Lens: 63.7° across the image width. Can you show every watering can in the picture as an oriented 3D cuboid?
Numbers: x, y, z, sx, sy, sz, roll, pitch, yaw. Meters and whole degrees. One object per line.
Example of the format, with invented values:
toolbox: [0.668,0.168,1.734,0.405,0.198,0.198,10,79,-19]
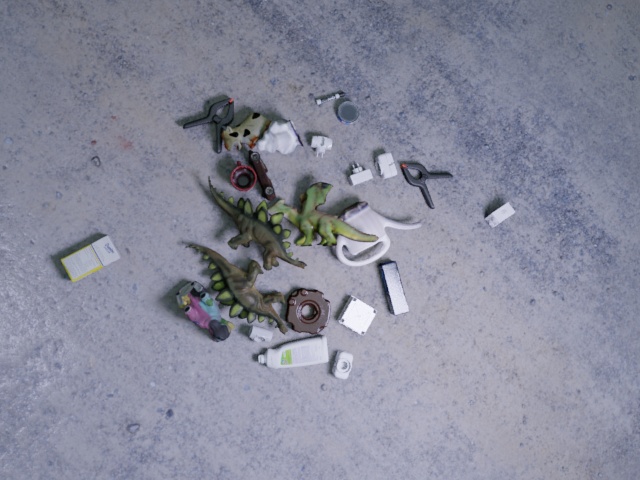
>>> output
watering can: [0.197,-0.048,1.949,0.349,0.224,0.103,-31,0,-10]

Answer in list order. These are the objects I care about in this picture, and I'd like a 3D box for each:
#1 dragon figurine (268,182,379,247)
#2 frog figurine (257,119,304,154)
dragon figurine: [0.006,-0.095,1.882,0.410,0.244,0.122,-4,-5,13]
frog figurine: [-0.158,-0.374,1.917,0.159,0.125,0.134,-25,-44,0]
